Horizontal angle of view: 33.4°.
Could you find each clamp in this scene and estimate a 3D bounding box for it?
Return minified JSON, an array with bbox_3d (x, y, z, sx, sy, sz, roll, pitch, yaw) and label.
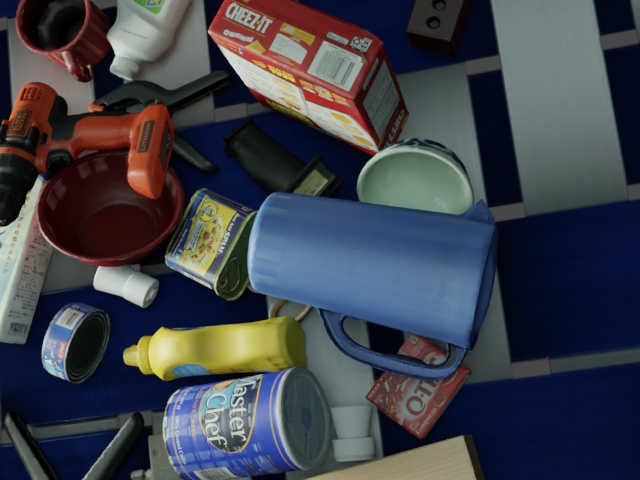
[{"bbox_3d":[-0.181,-0.132,1.221,0.172,0.039,0.120,-2,75,15],"label":"clamp"},{"bbox_3d":[-0.284,0.284,1.172,0.165,0.036,0.210,5,82,14],"label":"clamp"}]

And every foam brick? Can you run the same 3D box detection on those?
[{"bbox_3d":[0.132,-0.248,1.159,0.053,0.051,0.078,16,84,15],"label":"foam brick"}]

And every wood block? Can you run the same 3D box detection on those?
[{"bbox_3d":[0.062,0.266,1.066,0.206,0.090,0.091,-18,77,10],"label":"wood block"}]

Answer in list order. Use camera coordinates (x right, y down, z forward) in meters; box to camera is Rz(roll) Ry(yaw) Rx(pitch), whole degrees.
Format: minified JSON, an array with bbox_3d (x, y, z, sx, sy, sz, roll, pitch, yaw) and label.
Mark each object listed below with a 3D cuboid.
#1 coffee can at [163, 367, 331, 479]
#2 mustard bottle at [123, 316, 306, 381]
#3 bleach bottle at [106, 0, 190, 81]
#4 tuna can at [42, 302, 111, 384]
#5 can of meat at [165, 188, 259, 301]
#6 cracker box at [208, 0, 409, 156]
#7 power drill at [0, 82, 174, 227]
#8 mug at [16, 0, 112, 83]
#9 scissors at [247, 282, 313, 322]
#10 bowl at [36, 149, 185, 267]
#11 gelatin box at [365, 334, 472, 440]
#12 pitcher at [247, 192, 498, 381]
[{"bbox_3d":[-0.074,0.191,1.088,0.140,0.102,0.103,-13,77,25],"label":"coffee can"},{"bbox_3d":[-0.116,0.117,1.130,0.192,0.096,0.058,-6,78,12],"label":"mustard bottle"},{"bbox_3d":[-0.193,-0.310,1.242,0.103,0.068,0.251,20,88,16],"label":"bleach bottle"},{"bbox_3d":[-0.268,0.112,1.173,0.034,0.086,0.086,18,85,17],"label":"tuna can"},{"bbox_3d":[-0.111,0.003,1.163,0.084,0.057,0.102,25,85,30],"label":"can of meat"},{"bbox_3d":[-0.004,-0.170,1.093,0.164,0.213,0.072,26,85,16],"label":"cracker box"},{"bbox_3d":[-0.261,-0.089,1.154,0.188,0.057,0.184,5,60,6],"label":"power drill"},{"bbox_3d":[-0.289,-0.237,1.241,0.093,0.081,0.117,-24,75,8],"label":"mug"},{"bbox_3d":[-0.008,0.001,1.167,0.096,0.016,0.202,31,88,16],"label":"scissors"},{"bbox_3d":[-0.228,-0.025,1.184,0.162,0.055,0.162,0,51,0],"label":"bowl"},{"bbox_3d":[0.102,0.150,1.107,0.073,0.030,0.089,36,90,16],"label":"gelatin box"},{"bbox_3d":[0.053,0.034,1.080,0.243,0.145,0.149,11,44,14],"label":"pitcher"}]
